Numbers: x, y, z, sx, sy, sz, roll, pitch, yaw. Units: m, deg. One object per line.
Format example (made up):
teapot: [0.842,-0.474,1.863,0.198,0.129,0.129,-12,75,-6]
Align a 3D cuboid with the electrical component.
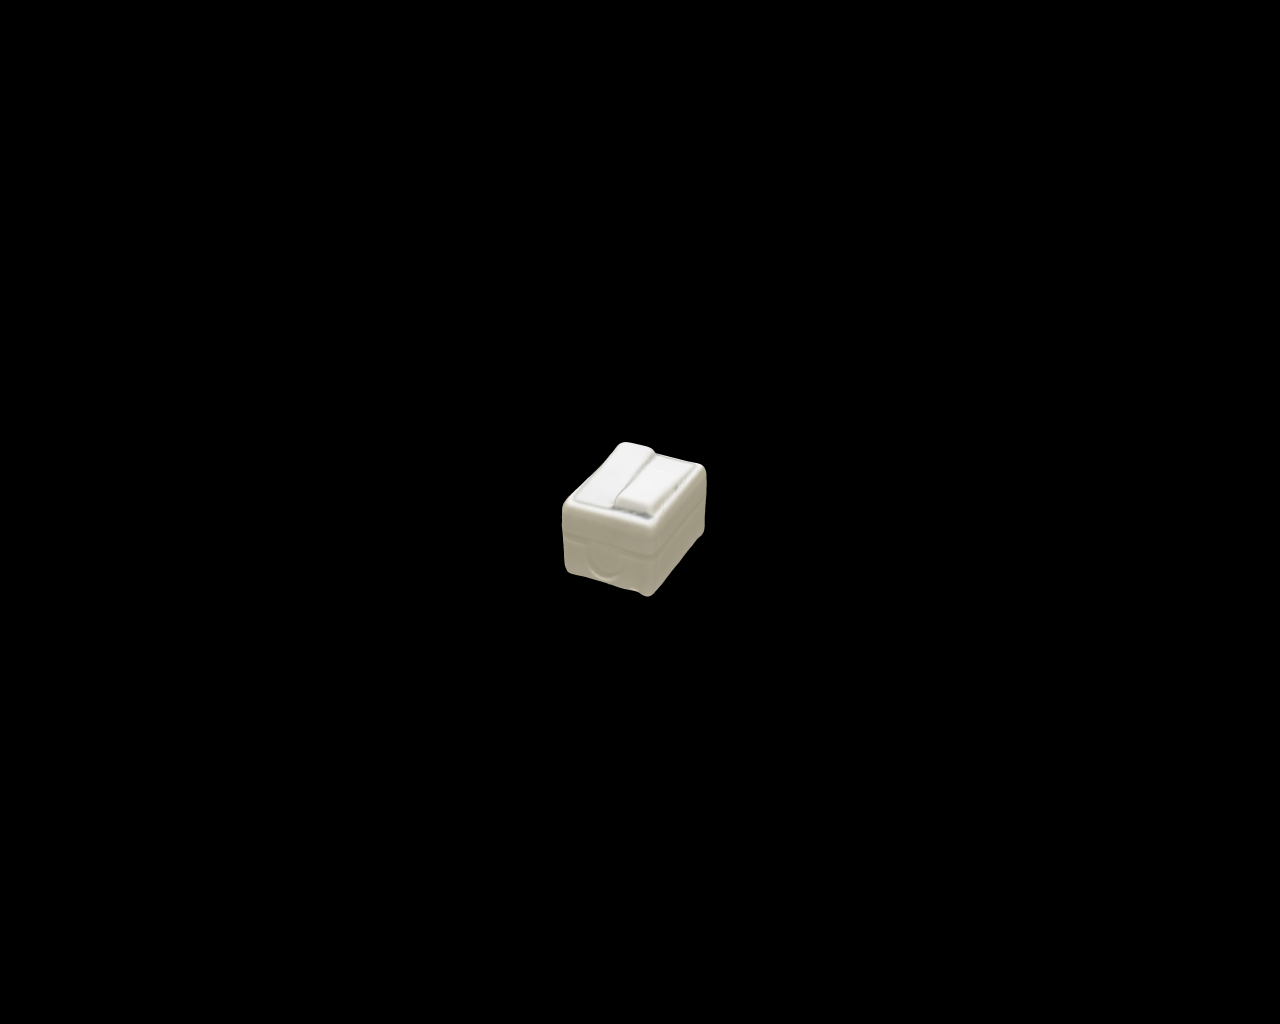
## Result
electrical component: [0.001,-0.003,0.650,0.062,0.061,0.096,16,37,22]
